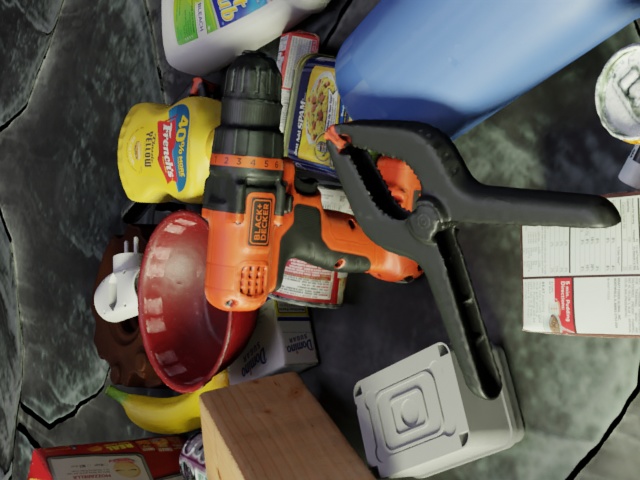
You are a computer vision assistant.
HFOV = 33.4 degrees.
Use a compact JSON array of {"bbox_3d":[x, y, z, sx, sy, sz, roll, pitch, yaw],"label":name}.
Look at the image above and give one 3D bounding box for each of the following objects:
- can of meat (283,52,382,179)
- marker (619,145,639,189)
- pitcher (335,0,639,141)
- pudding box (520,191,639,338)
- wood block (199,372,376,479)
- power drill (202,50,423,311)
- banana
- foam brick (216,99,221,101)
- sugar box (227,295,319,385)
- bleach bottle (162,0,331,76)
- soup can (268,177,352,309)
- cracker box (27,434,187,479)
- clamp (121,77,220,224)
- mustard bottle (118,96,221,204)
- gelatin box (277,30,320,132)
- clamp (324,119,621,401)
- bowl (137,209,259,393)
[{"bbox_3d":[0.019,-0.100,0.884,0.084,0.057,0.102,20,102,50],"label":"can of meat"},{"bbox_3d":[0.217,-0.088,0.651,0.020,0.020,0.121,45,121,45],"label":"marker"},{"bbox_3d":[0.108,-0.163,0.709,0.243,0.144,0.149,-37,54,48],"label":"pitcher"},{"bbox_3d":[0.179,0.016,0.675,0.114,0.039,0.090,-4,85,51],"label":"pudding box"},{"bbox_3d":[-0.023,0.195,0.829,0.206,0.090,0.091,-136,39,-61],"label":"wood block"},{"bbox_3d":[0.000,-0.039,0.795,0.057,0.187,0.184,14,99,54],"label":"power drill"},{"bbox_3d":[-0.139,0.163,1.063,0.198,0.069,0.037,-18,40,42],"label":"banana"},{"bbox_3d":[-0.074,-0.089,1.009,0.051,0.052,0.078,32,112,49],"label":"foam brick"},{"bbox_3d":[-0.057,0.043,0.981,0.094,0.048,0.176,-31,66,48],"label":"sugar box"},{"bbox_3d":[-0.055,-0.236,0.993,0.251,0.067,0.102,-17,71,48],"label":"bleach bottle"},{"bbox_3d":[-0.006,0.001,0.897,0.069,0.068,0.102,16,99,52],"label":"soup can"},{"bbox_3d":[-0.163,0.274,0.999,0.214,0.163,0.072,40,120,47],"label":"cracker box"},{"bbox_3d":[-0.148,-0.081,1.098,0.120,0.039,0.171,6,82,29],"label":"clamp"},{"bbox_3d":[-0.118,-0.081,0.973,0.192,0.058,0.096,4,90,53],"label":"mustard bottle"},{"bbox_3d":[-0.024,-0.139,0.945,0.073,0.030,0.089,-131,51,-79],"label":"gelatin box"},{"bbox_3d":[0.087,-0.020,0.700,0.210,0.036,0.165,50,127,20],"label":"clamp"},{"bbox_3d":[-0.101,0.054,0.953,0.162,0.055,0.162,-2,88,53],"label":"bowl"}]
